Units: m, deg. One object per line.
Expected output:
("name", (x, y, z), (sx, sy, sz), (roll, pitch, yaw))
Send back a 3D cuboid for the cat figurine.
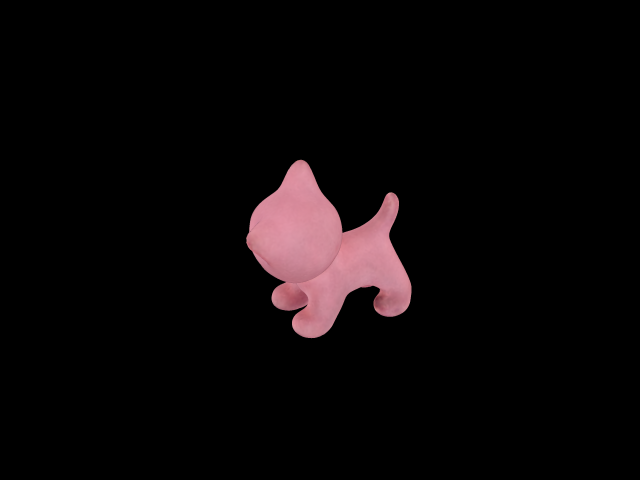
("cat figurine", (0.004, 0.001, 0.400), (0.128, 0.118, 0.067), (-14, 32, -23))
